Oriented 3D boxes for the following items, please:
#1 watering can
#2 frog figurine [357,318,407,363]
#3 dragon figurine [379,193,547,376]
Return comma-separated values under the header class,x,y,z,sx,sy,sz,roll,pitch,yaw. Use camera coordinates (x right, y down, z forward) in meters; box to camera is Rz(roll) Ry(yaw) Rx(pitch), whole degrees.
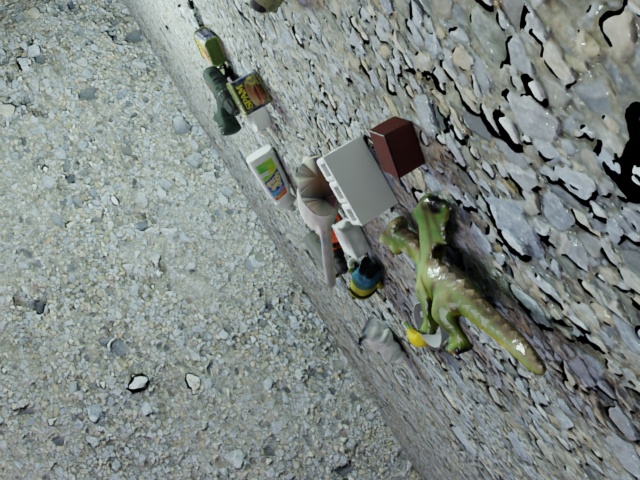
class,x,y,z,sx,sy,sz,roll,pitch,yaw
watering can,0.004,-0.065,1.293,0.104,0.352,0.221,-11,-17,-5
frog figurine,0.209,0.326,1.661,0.160,0.125,0.134,18,-31,10
dragon figurine,0.205,0.044,0.844,0.123,0.240,0.412,-24,13,-14
